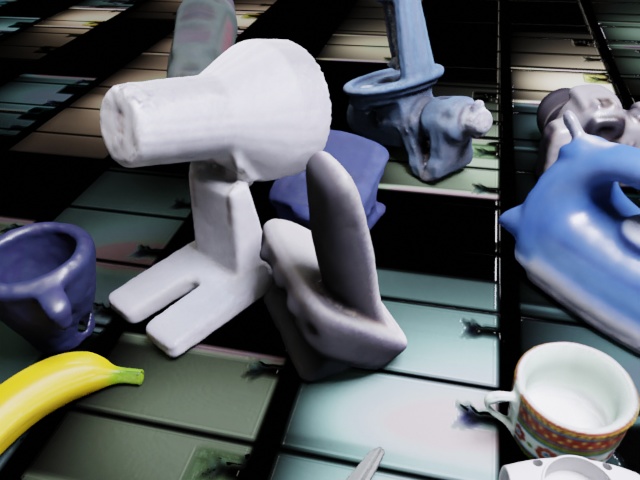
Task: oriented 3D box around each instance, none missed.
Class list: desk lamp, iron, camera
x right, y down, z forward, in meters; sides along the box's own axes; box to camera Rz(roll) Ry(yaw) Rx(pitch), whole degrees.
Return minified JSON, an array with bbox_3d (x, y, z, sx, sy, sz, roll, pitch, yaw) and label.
[{"bbox_3d":[-0.088,-0.047,0.484,0.117,0.214,0.204,25,46,32],"label":"desk lamp"},{"bbox_3d":[0.273,0.001,0.457,0.119,0.141,0.257,-22,41,-23],"label":"iron"},{"bbox_3d":[0.318,-0.134,0.665,0.143,0.101,0.136,-2,37,2],"label":"camera"}]

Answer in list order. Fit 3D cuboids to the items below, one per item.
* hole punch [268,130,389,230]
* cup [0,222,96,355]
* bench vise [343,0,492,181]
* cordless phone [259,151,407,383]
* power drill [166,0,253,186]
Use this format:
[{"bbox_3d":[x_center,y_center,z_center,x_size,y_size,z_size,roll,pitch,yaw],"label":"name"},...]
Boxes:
[{"bbox_3d":[0.011,-0.051,0.585,0.108,0.091,0.101,16,41,24],"label":"hole punch"},{"bbox_3d":[-0.213,0.052,0.460,0.092,0.095,0.117,-26,43,-27],"label":"cup"},{"bbox_3d":[0.116,-0.195,0.659,0.206,0.220,0.122,21,44,28],"label":"bench vise"},{"bbox_3d":[0.004,0.002,0.437,0.094,0.185,0.147,-19,40,-19],"label":"cordless phone"},{"bbox_3d":[-0.121,-0.171,0.653,0.075,0.209,0.229,-4,37,-1],"label":"power drill"}]
